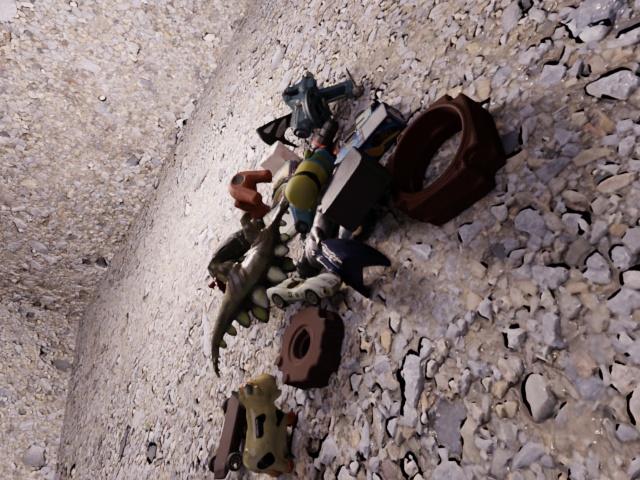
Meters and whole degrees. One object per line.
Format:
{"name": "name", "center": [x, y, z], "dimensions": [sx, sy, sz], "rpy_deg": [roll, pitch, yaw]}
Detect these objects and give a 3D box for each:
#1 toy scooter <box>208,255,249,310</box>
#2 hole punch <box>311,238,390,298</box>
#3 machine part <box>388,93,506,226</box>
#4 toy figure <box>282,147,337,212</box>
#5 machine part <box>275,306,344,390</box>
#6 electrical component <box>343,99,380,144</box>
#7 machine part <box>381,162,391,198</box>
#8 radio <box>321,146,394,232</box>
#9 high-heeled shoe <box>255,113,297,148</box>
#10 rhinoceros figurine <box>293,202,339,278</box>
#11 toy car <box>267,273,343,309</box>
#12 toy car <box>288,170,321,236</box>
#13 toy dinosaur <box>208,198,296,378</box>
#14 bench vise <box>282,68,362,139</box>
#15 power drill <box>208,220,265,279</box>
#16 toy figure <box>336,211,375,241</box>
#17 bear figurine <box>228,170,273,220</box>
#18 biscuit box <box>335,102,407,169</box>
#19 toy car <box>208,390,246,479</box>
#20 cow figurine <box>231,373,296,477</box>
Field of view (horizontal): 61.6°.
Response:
{"name": "toy scooter", "center": [-0.219, 0.108, 1.446], "dimensions": [0.183, 0.135, 0.075], "rpy_deg": [-57, 28, 13]}
{"name": "hole punch", "center": [0.061, 0.040, 1.059], "dimensions": [0.092, 0.115, 0.142], "rpy_deg": [-54, 30, 6]}
{"name": "machine part", "center": [0.216, -0.144, 0.961], "dimensions": [0.201, 0.087, 0.201], "rpy_deg": [-38, 38, 38]}
{"name": "toy figure", "center": [-0.020, -0.142, 1.182], "dimensions": [0.180, 0.082, 0.089], "rpy_deg": [-57, -9, -36]}
{"name": "machine part", "center": [-0.023, 0.222, 1.114], "dimensions": [0.179, 0.056, 0.179], "rpy_deg": [-38, 38, 38]}
{"name": "electrical component", "center": [0.109, -0.266, 1.269], "dimensions": [0.119, 0.047, 0.075], "rpy_deg": [-44, 35, 35]}
{"name": "machine part", "center": [0.148, -0.154, 1.133], "dimensions": [0.138, 0.039, 0.084], "rpy_deg": [-57, 21, 20]}
{"name": "radio", "center": [0.064, -0.104, 1.051], "dimensions": [0.131, 0.073, 0.230], "rpy_deg": [-56, 8, 12]}
{"name": "high-heeled shoe", "center": [-0.103, -0.389, 1.615], "dimensions": [0.086, 0.145, 0.248], "rpy_deg": [-6, 66, 57]}
{"name": "rhinoceros figurine", "center": [-0.003, -0.004, 1.217], "dimensions": [0.112, 0.073, 0.190], "rpy_deg": [28, 100, 53]}
{"name": "toy car", "center": [-0.036, 0.108, 1.171], "dimensions": [0.202, 0.073, 0.056], "rpy_deg": [-13, 100, 47]}
{"name": "toy car", "center": [-0.019, -0.092, 1.288], "dimensions": [0.103, 0.161, 0.109], "rpy_deg": [-7, 35, 7]}
{"name": "toy dinosaur", "center": [-0.177, 0.101, 1.322], "dimensions": [0.199, 0.105, 0.471], "rpy_deg": [31, 94, 23]}
{"name": "bench vise", "center": [0.009, -0.387, 1.469], "dimensions": [0.241, 0.128, 0.224], "rpy_deg": [-13, 46, 32]}
{"name": "power drill", "center": [-0.250, 0.041, 1.518], "dimensions": [0.232, 0.086, 0.207], "rpy_deg": [-42, -11, -44]}
{"name": "toy figure", "center": [0.060, -0.004, 1.149], "dimensions": [0.058, 0.064, 0.154], "rpy_deg": [35, 102, 16]}
{"name": "bear figurine", "center": [-0.187, -0.108, 1.564], "dimensions": [0.132, 0.195, 0.120], "rpy_deg": [8, 56, 25]}
{"name": "biscuit box", "center": [0.105, -0.212, 1.219], "dimensions": [0.202, 0.062, 0.059], "rpy_deg": [-47, 34, 32]}
{"name": "toy car", "center": [-0.202, 0.448, 1.245], "dimensions": [0.089, 0.053, 0.202], "rpy_deg": [-24, 44, 37]}
{"name": "cow figurine", "center": [-0.117, 0.368, 1.089], "dimensions": [0.085, 0.127, 0.195], "rpy_deg": [-31, 46, 42]}
